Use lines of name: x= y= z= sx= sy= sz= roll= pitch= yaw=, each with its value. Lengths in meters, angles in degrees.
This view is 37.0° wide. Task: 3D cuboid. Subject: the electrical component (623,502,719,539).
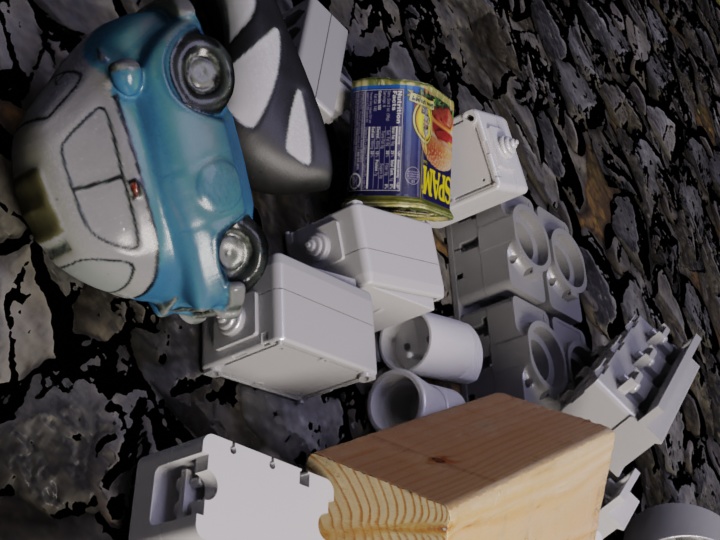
electrical component: x=0.253 y=0.236 z=0.853 sx=0.099 sy=0.099 sz=0.064 roll=54 pitch=30 yaw=-19

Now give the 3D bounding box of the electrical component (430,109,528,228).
electrical component: x=0.078 y=-0.075 z=0.791 sx=0.061 sy=0.096 sz=0.061 roll=1 pitch=70 yaw=-57

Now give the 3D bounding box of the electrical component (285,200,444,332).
electrical component: x=0.000 y=0.000 z=0.674 sx=0.096 sy=0.062 sz=0.061 roll=12 pitch=62 yaw=-50

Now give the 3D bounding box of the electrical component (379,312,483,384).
electrical component: x=0.055 y=0.053 z=0.734 sx=0.081 sy=0.043 sz=0.043 roll=17 pitch=58 yaw=-48

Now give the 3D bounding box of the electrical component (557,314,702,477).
electrical component: x=0.193 y=0.085 z=0.773 sx=0.063 sy=0.078 sz=0.121 roll=45 pitch=35 yaw=6

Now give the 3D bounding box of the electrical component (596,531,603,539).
electrical component: x=0.136 y=0.236 z=0.721 sx=0.079 sy=0.063 sz=0.121 roll=28 pitch=50 yaw=-43

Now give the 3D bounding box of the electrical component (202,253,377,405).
electrical component: x=-0.044 y=0.029 z=0.599 sx=0.096 sy=0.062 sz=0.061 roll=25 pitch=52 yaw=-44

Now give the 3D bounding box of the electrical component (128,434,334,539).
electrical component: x=-0.064 y=0.121 z=0.525 sx=0.089 sy=0.056 sz=0.050 roll=31 pitch=48 yaw=-41

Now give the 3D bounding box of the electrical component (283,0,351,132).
electrical component: x=-0.029 y=-0.122 z=0.717 sx=0.076 sy=0.047 sz=0.083 roll=39 pitch=43 yaw=-35

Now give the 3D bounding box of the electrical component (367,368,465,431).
electrical component: x=0.040 y=0.090 z=0.697 sx=0.065 sy=0.044 sz=0.044 roll=21 pitch=55 yaw=-52

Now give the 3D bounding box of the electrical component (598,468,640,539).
electrical component: x=0.163 y=0.169 z=0.792 sx=0.064 sy=0.081 sz=0.042 roll=46 pitch=33 yaw=9

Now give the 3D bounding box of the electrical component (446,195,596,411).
electrical component: x=0.127 y=0.037 z=0.825 sx=0.105 sy=0.060 sz=0.186 roll=26 pitch=52 yaw=-44
